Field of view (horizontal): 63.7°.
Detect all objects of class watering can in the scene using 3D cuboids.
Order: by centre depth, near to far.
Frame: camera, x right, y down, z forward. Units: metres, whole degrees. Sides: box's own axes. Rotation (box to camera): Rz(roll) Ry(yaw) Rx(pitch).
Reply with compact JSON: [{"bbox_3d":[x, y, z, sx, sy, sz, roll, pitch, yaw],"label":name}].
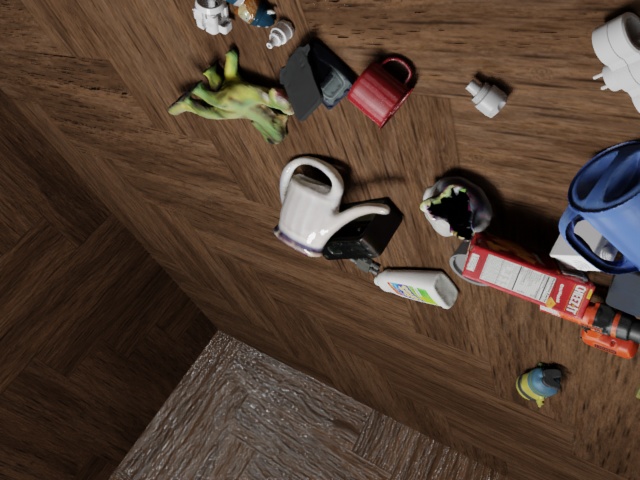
[{"bbox_3d":[0.004,-0.060,1.192,0.104,0.221,0.352,2,-156,-43],"label":"watering can"}]

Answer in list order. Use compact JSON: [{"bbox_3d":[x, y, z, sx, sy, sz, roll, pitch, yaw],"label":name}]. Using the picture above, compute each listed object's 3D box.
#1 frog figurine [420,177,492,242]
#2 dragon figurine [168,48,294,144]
[{"bbox_3d":[0.273,-0.062,1.027,0.138,0.122,0.160,17,-173,17],"label":"frog figurine"},{"bbox_3d":[-0.187,-0.289,1.179,0.240,0.124,0.408,38,158,-25],"label":"dragon figurine"}]
